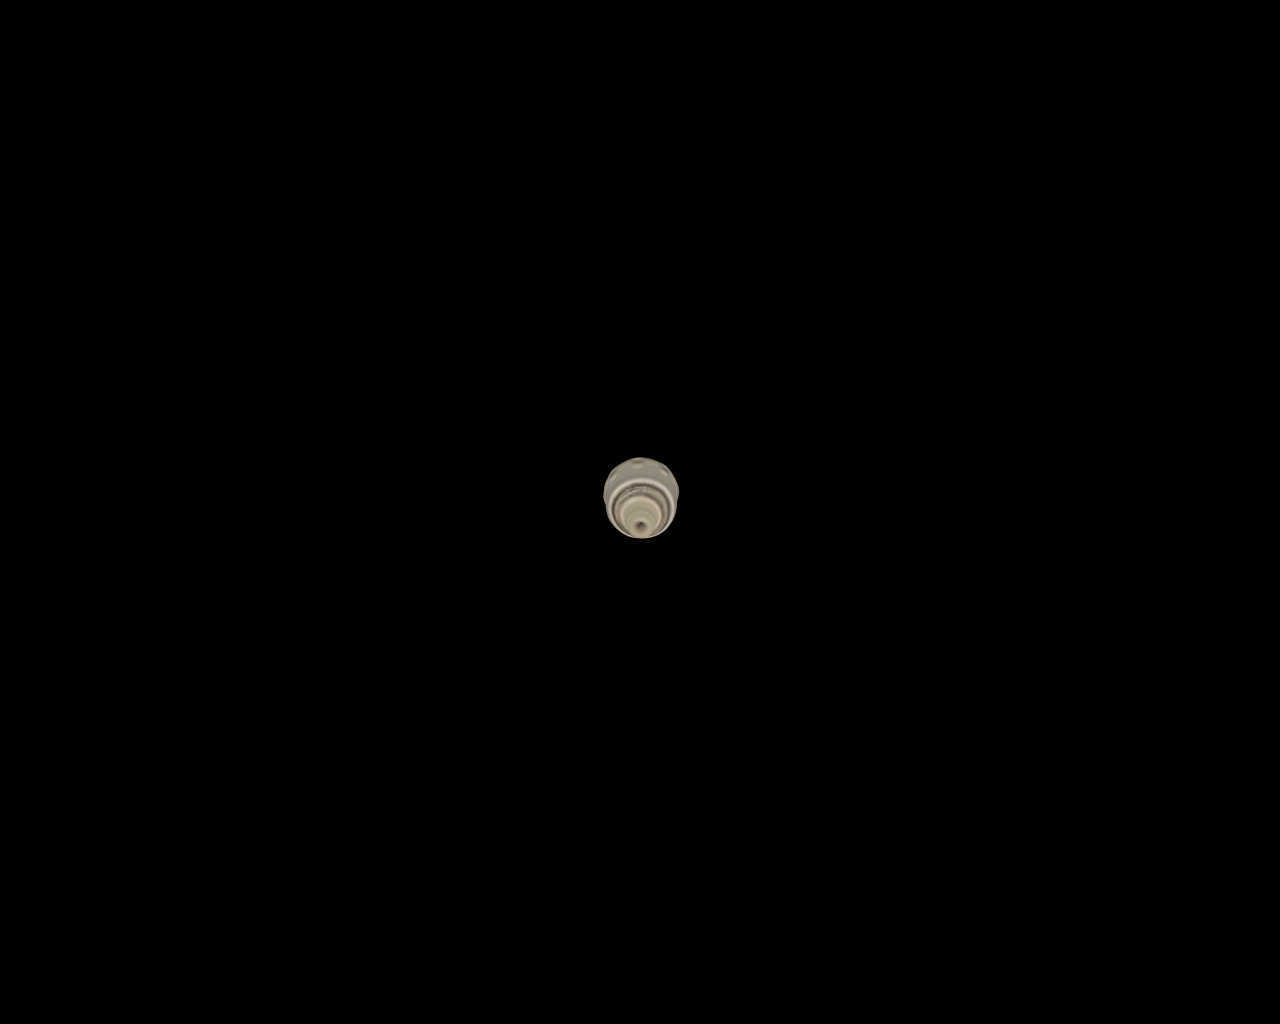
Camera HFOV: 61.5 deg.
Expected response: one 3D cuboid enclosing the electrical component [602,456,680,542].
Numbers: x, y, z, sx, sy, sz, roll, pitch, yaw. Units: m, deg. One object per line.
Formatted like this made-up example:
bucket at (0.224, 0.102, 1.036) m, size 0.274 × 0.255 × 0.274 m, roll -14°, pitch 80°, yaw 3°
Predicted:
electrical component at (0.001, -0.003, 0.650) m, size 0.048 × 0.048 × 0.062 m, roll 0°, pitch 23°, yaw 0°
